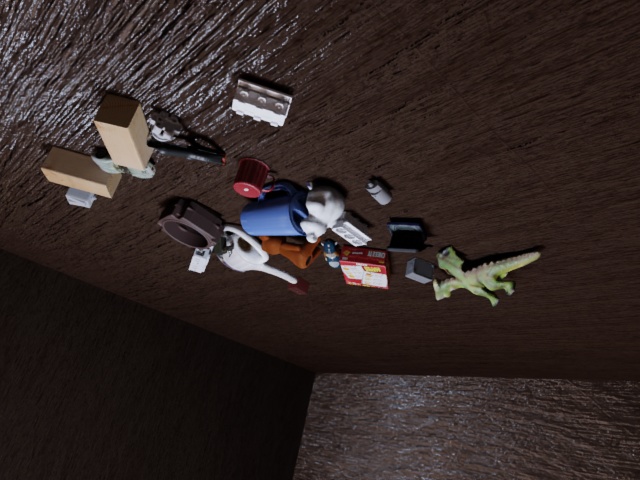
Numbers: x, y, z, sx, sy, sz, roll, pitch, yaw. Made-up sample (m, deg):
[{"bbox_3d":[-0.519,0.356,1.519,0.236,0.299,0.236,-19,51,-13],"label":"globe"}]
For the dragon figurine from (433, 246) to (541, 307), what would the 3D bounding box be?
[{"bbox_3d":[0.494,0.096,1.665,0.243,0.125,0.401,23,142,-2],"label":"dragon figurine"}]

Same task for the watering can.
[{"bbox_3d":[-0.259,0.071,1.952,0.345,0.106,0.222,44,145,-15],"label":"watering can"}]

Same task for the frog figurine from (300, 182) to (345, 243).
[{"bbox_3d":[0.004,-0.074,1.466,0.122,0.163,0.135,2,152,20],"label":"frog figurine"}]
